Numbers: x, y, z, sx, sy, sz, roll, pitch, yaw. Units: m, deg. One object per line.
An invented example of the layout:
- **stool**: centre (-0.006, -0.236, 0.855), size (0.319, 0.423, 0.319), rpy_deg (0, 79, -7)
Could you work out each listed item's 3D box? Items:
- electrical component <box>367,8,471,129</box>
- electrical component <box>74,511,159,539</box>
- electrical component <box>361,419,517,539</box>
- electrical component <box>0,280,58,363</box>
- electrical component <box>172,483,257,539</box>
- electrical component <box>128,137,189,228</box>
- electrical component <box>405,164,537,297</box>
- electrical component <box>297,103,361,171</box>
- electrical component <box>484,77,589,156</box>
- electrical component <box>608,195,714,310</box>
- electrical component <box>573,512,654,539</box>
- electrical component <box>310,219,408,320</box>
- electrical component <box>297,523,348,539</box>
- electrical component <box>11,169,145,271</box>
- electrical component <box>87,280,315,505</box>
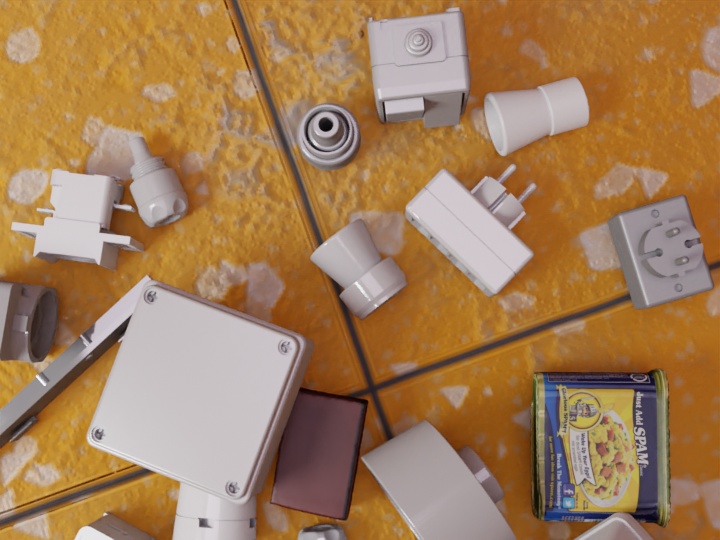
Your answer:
- **electrical component**: centre (0.039, -0.130, 0.707), size (0.062, 0.096, 0.061), rpy_deg (-6, 86, 2)
- **electrical component**: centre (-0.172, 0.251, 0.708), size (0.089, 0.061, 0.150), rpy_deg (27, 88, 4)
- **electrical component**: centre (0.056, 0.145, 0.686), size (0.060, 0.108, 0.108), rpy_deg (-36, 86, -7)
- **electrical component**: centre (-0.236, 0.032, 0.711), size (0.056, 0.089, 0.050), rpy_deg (8, 87, 3)
- **electrical component**: centre (-0.095, 0.159, 0.715), size (0.055, 0.055, 0.047), rpy_deg (3, 83, 2)
- **electrical component**: centre (-0.143, -0.062, 0.741), size (0.035, 0.035, 0.061), rpy_deg (-24, 83, 1)
- **electrical component**: centre (0.086, -0.037, 0.725), size (0.083, 0.047, 0.075), rpy_deg (44, 88, 5)
- **electrical component**: centre (-0.021, -0.092, 0.724), size (0.043, 0.062, 0.043), rpy_deg (0, 86, 1)
- **electrical component**: centre (0.122, -0.107, 0.731), size (0.065, 0.044, 0.044), rpy_deg (-16, 86, -4)
- **electrical component**: centre (0.200, -0.013, 0.703), size (0.047, 0.076, 0.065), rpy_deg (-16, 85, 1)
- **electrical component**: centre (0.158, 0.225, 0.674), size (0.108, 0.056, 0.108), rpy_deg (47, 127, 5)
- **electrical component**: centre (0.000, 0.000, 0.726), size (0.045, 0.045, 0.055), rpy_deg (-38, 86, -1)
- **electrical component**: centre (-0.023, 0.203, 0.719), size (0.035, 0.035, 0.061), rpy_deg (-7, 88, 2)
- **electrical component**: centre (-0.191, -0.035, 0.738), size (0.081, 0.042, 0.063), rpy_deg (7, 83, 2)
- **electrical component**: centre (-0.098, 0.075, 0.672), size (0.109, 0.056, 0.108), rpy_deg (20, 87, 8)
